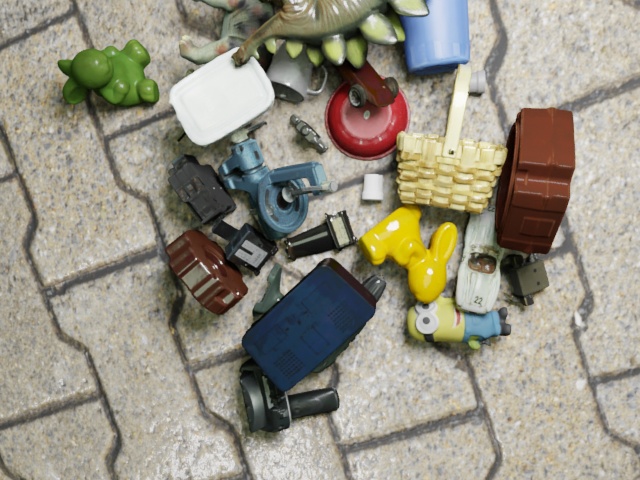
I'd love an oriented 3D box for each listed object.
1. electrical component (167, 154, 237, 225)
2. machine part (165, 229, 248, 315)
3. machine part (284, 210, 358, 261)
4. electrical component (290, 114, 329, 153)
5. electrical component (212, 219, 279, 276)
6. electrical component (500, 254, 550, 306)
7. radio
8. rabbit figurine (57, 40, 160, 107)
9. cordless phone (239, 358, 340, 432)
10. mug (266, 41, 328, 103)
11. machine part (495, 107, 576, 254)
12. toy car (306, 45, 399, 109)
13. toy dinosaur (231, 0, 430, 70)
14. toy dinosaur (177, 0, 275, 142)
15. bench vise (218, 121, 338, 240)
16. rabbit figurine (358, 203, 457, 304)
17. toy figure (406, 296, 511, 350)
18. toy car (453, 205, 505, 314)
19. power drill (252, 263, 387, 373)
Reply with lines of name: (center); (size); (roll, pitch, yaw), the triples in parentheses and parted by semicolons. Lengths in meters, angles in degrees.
electrical component: (-0.224, -0.097, 1.011); (0.058, 0.115, 0.134); (-35, 92, 8)
machine part: (-0.206, 0.056, 1.000); (0.056, 0.179, 0.179); (-40, 89, 7)
machine part: (-0.002, -0.003, 1.029); (0.139, 0.039, 0.084); (-23, 101, 8)
electrical component: (-0.023, -0.199, 0.997); (0.021, 0.063, 0.094); (-44, 87, 10)
electrical component: (-0.147, 0.007, 1.023); (0.119, 0.048, 0.075); (38, 100, -27)
electrical component: (0.370, 0.067, 0.980); (0.078, 0.045, 0.102); (-23, 95, -18)
radio: (-0.022, 0.147, 0.958); (0.229, 0.073, 0.131); (-43, 92, 10)
rabbit figurine: (-0.402, -0.311, 0.986); (0.159, 0.170, 0.121); (-6, 95, 8)
cordless phone: (-0.059, 0.294, 1.057); (0.184, 0.089, 0.146); (-11, 94, -2)
mug: (-0.038, -0.314, 0.980); (0.110, 0.081, 0.107); (17, 86, 7)
machine part: (0.342, -0.095, 0.870); (0.087, 0.200, 0.201); (10, 52, 14)
toy car: (0.055, -0.297, 0.934); (0.202, 0.089, 0.053); (56, 146, 19)
toy dinosaur: (0.066, -0.388, 0.834); (0.471, 0.105, 0.198); (-30, 99, 12)
toy dinosaur: (-0.145, -0.366, 0.976); (0.192, 0.131, 0.404); (11, 105, 3)
bench vise: (-0.070, -0.106, 0.962); (0.241, 0.129, 0.223); (-2, 105, 44)
rabbit figurine: (0.170, 0.027, 0.971); (0.162, 0.122, 0.173); (-32, 82, -8)
toy figure: (0.250, 0.154, 0.986); (0.180, 0.082, 0.089); (3, 128, 1)
toy car: (0.289, 0.032, 0.959); (0.074, 0.056, 0.201); (13, 77, 7)
power drill: (-0.011, 0.123, 1.028); (0.207, 0.086, 0.232); (27, 102, -3)
